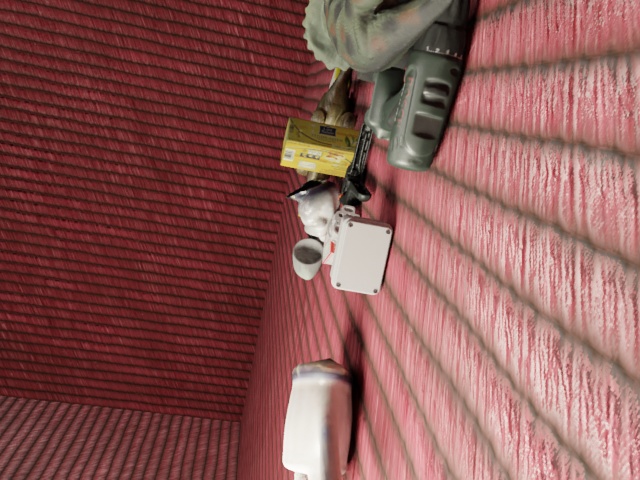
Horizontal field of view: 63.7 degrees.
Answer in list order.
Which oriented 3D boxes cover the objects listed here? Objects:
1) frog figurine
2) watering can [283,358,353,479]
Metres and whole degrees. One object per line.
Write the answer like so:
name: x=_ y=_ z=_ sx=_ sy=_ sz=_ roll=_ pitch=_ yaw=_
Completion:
frog figurine: x=0.004 y=-0.064 z=1.265 sx=0.122 sy=0.157 sz=0.140 roll=-15 pitch=20 yaw=21
watering can: x=0.004 y=0.292 z=0.783 sx=0.104 sy=0.228 sz=0.341 roll=10 pitch=-23 yaw=-7
